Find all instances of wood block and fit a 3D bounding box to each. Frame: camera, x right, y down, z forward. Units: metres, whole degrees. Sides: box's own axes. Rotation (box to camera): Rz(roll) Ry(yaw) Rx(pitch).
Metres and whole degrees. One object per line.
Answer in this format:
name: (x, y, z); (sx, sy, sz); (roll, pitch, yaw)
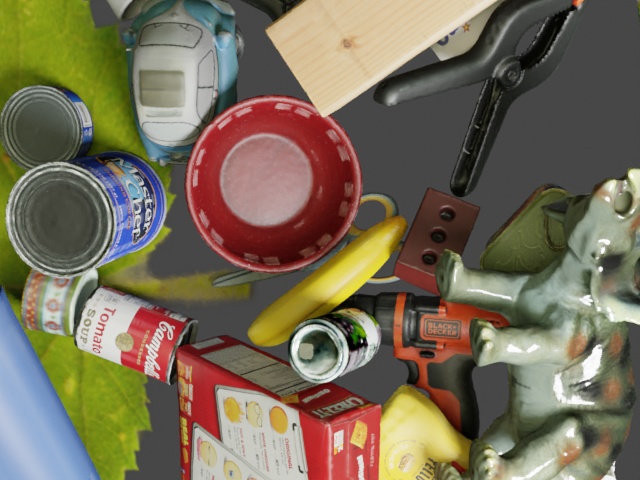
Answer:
wood block: (0.069, -0.200, 0.891); (0.206, 0.090, 0.091); (-32, 95, 16)

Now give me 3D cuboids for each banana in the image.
banana: (-0.002, 0.045, 0.979); (0.198, 0.069, 0.037); (-37, 107, 20)

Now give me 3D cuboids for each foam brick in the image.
foam brick: (0.104, 0.003, 0.965); (0.053, 0.051, 0.078); (22, 75, 6)

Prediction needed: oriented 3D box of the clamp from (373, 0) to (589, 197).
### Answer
clamp: (0.147, -0.150, 0.919); (0.210, 0.164, 0.036); (-50, 46, 7)

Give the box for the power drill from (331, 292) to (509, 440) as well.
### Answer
power drill: (0.088, 0.142, 1.001); (0.184, 0.057, 0.188); (4, 100, 13)

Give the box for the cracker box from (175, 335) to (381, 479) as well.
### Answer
cracker box: (-0.041, 0.194, 0.962); (0.214, 0.071, 0.164); (18, 114, 45)

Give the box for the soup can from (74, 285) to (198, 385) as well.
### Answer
soup can: (-0.178, 0.091, 1.037); (0.102, 0.068, 0.068); (20, 102, 7)

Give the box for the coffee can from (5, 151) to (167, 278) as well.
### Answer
coffee can: (-0.212, -0.027, 0.987); (0.103, 0.140, 0.103); (2, 99, 10)

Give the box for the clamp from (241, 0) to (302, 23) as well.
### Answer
clamp: (-0.011, -0.222, 0.968); (0.171, 0.039, 0.120); (46, 121, -5)

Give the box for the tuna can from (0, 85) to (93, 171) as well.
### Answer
tuna can: (-0.265, -0.108, 1.039); (0.086, 0.033, 0.086); (2, 99, 10)

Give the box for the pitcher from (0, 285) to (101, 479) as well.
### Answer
pitcher: (-0.313, 0.170, 1.031); (0.145, 0.149, 0.243); (-17, 112, 20)

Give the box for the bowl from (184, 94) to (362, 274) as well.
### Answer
bowl: (-0.045, -0.053, 0.982); (0.162, 0.055, 0.162); (-1, 98, -10)

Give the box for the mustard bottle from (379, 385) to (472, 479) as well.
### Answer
mustard bottle: (0.123, 0.221, 0.946); (0.191, 0.058, 0.096); (36, 102, 4)

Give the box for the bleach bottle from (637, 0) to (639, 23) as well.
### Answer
bleach bottle: (0.308, -0.102, 0.900); (0.068, 0.102, 0.251); (-4, 97, 14)

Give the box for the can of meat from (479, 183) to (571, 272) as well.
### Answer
can of meat: (0.191, -0.001, 0.946); (0.057, 0.084, 0.102); (43, 103, 2)

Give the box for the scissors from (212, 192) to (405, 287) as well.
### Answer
scissors: (-0.007, 0.001, 1.018); (0.202, 0.016, 0.096); (2, 98, 10)

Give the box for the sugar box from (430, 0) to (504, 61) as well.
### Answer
sugar box: (0.093, -0.248, 0.946); (0.093, 0.048, 0.176); (-41, 89, 14)
